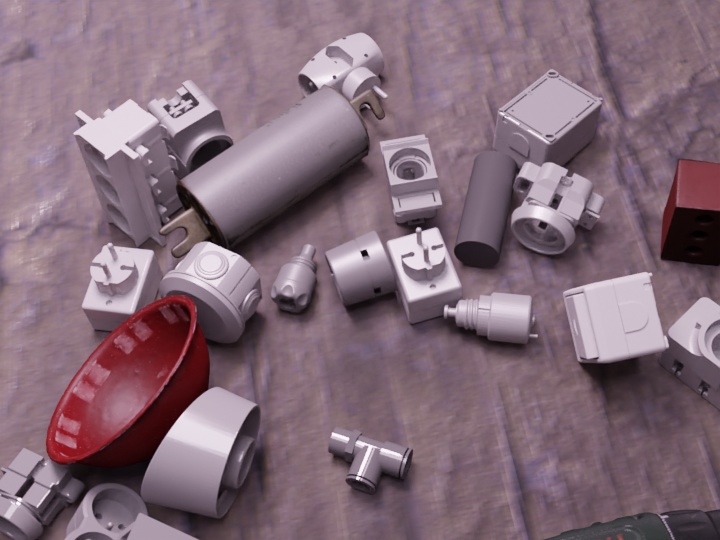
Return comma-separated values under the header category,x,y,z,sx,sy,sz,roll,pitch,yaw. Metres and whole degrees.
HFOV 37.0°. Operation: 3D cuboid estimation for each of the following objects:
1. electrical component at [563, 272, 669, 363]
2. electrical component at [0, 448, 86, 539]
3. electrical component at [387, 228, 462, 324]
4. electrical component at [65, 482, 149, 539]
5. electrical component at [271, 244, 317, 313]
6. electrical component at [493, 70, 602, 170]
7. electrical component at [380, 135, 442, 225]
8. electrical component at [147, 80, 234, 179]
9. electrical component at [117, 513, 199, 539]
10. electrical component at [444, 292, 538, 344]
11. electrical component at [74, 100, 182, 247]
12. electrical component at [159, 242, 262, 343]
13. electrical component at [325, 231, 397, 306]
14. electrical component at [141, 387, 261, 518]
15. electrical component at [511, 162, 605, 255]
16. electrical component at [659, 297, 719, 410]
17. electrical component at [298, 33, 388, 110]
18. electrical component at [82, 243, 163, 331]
category,x,y,z,sx,sy,sz,roll,pitch,yaw
electrical component,0.197,0.040,0.859,0.061,0.096,0.061,-12,86,-2
electrical component,-0.257,0.177,0.835,0.066,0.048,0.055,20,54,17
electrical component,0.054,-0.005,0.907,0.047,0.076,0.065,-16,57,-5
electrical component,-0.204,0.228,0.784,0.052,0.073,0.138,29,34,-9
electrical component,-0.053,0.005,0.936,0.035,0.035,0.061,12,57,13
electrical component,0.176,-0.134,0.993,0.062,0.061,0.096,37,59,25
electrical component,0.046,-0.078,0.963,0.042,0.063,0.081,-10,56,0
electrical component,-0.152,-0.119,0.991,0.050,0.089,0.055,-34,60,-16
electrical component,-0.092,0.254,0.718,0.186,0.060,0.105,28,59,-12
electrical component,0.109,0.039,0.895,0.078,0.040,0.040,5,58,9
electrical component,-0.201,-0.087,0.956,0.079,0.121,0.063,36,64,25
electrical component,-0.124,0.020,0.906,0.080,0.080,0.051,22,56,18
electrical component,0.000,0.000,0.922,0.047,0.055,0.055,-21,57,-4
electrical component,-0.116,0.138,0.818,0.064,0.099,0.099,17,60,8
electrical component,0.166,-0.051,0.937,0.078,0.058,0.057,26,64,4
electrical component,0.290,0.071,0.848,0.050,0.055,0.089,-40,62,-19
electrical component,-0.007,-0.184,1.048,0.077,0.043,0.079,-37,61,-18
electrical component,-0.208,0.007,0.922,0.047,0.076,0.065,6,58,9
